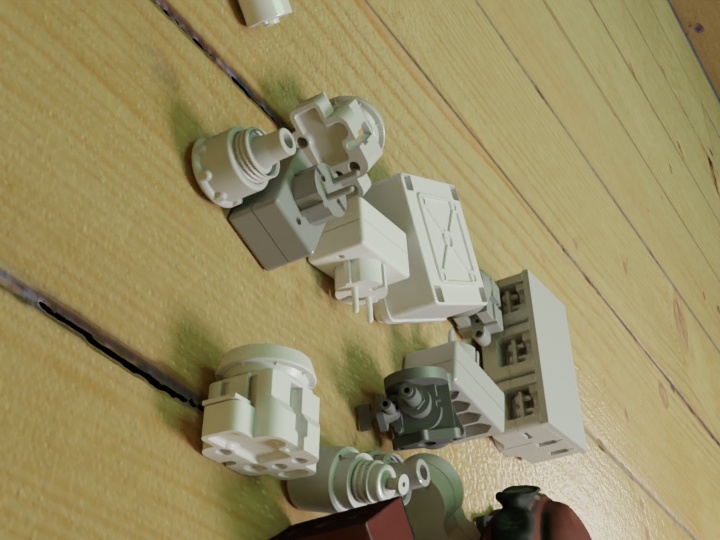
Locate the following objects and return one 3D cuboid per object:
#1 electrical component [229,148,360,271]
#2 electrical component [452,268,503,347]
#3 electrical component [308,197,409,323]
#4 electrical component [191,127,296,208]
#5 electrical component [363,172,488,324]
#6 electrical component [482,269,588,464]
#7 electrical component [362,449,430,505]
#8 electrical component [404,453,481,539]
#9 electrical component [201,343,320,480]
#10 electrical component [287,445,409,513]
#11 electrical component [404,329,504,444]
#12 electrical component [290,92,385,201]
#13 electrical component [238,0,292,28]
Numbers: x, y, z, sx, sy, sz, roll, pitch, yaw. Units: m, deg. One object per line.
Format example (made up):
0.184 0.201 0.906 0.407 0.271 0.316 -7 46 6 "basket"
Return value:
-0.035 -0.046 0.700 0.047 0.077 0.065 56 30 -27 "electrical component"
0.097 0.026 0.940 0.055 0.048 0.066 48 34 -52 "electrical component"
0.000 0.000 0.768 0.066 0.047 0.076 36 42 -49 "electrical component"
-0.069 -0.069 0.665 0.048 0.062 0.048 41 39 -44 "electrical component"
0.047 -0.015 0.857 0.109 0.056 0.108 3 70 -62 "electrical component"
0.151 0.090 0.980 0.089 0.062 0.150 38 41 -48 "electrical component"
0.014 0.135 0.685 0.043 0.062 0.043 42 38 -45 "electrical component"
0.048 0.198 0.720 0.074 0.052 0.138 -19 89 -63 "electrical component"
-0.054 0.077 0.602 0.078 0.058 0.057 39 43 -47 "electrical component"
-0.007 0.126 0.642 0.040 0.078 0.040 8 81 -56 "electrical component"
0.076 0.083 0.856 0.083 0.047 0.075 47 36 -38 "electrical component"
-0.015 -0.095 0.795 0.078 0.058 0.057 62 30 -17 "electrical component"
-0.075 -0.208 0.775 0.044 0.044 0.065 -42 115 -62 "electrical component"
